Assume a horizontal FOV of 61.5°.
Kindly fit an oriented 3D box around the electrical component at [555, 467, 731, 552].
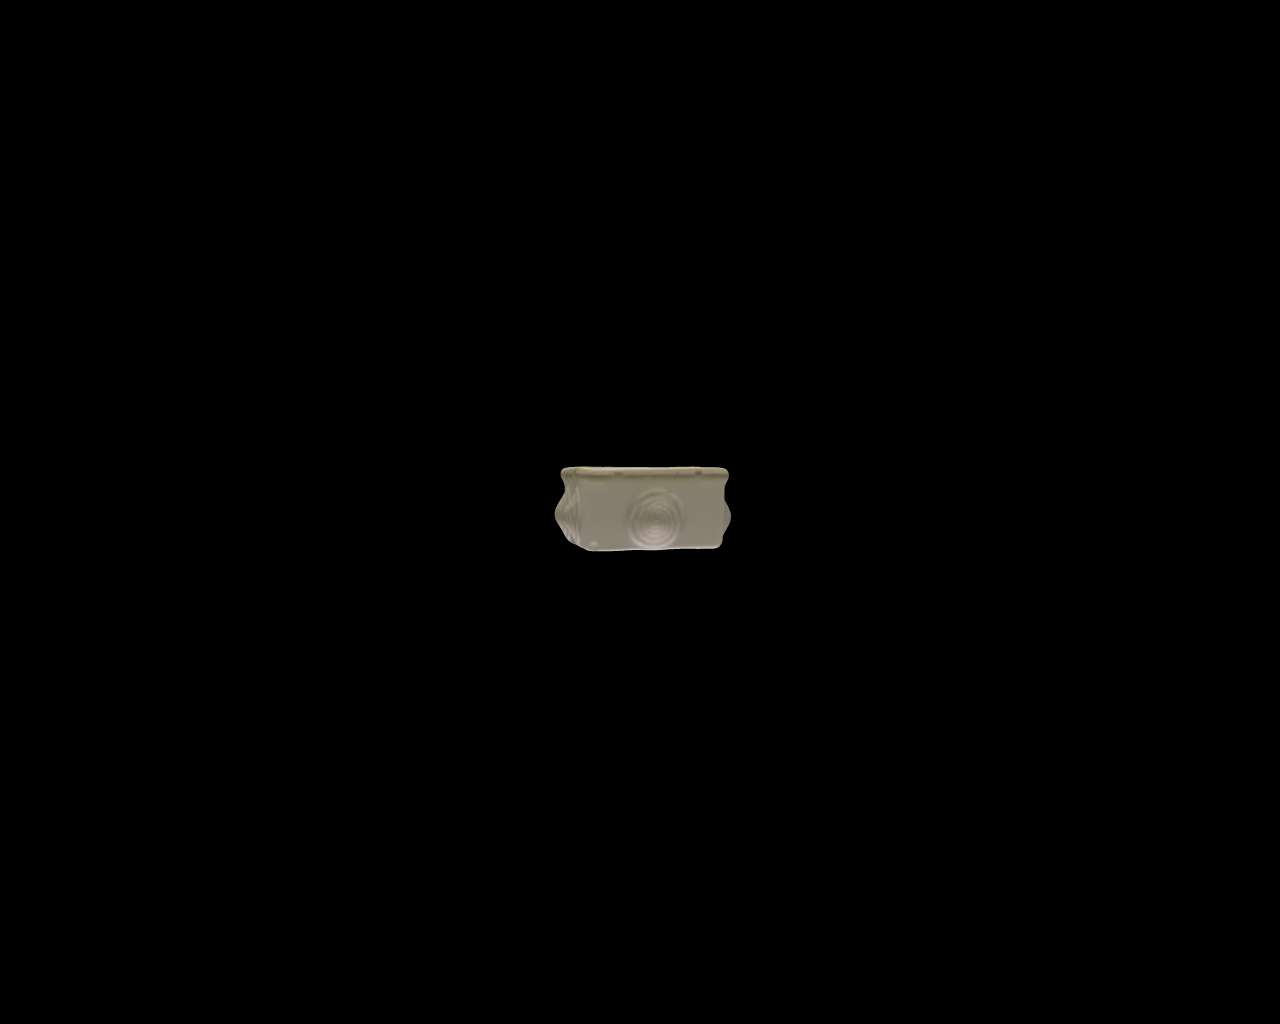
[{"bbox_3d":[0.001,-0.003,0.650,0.100,0.048,0.100,-1,3,-11],"label":"electrical component"}]
